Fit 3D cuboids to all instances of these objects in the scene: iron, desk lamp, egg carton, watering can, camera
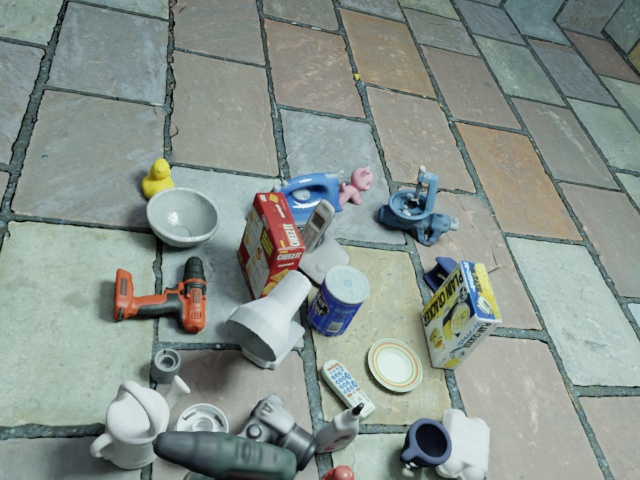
[{"bbox_3d":[-0.056,-0.116,1.462,0.259,0.141,0.118,-12,56,-31],"label":"iron"},{"bbox_3d":[-0.097,0.166,1.139,0.118,0.213,0.204,34,46,9],"label":"desk lamp"},{"bbox_3d":[0.292,0.426,1.175,0.107,0.069,0.150,23,45,-3],"label":"egg carton"},{"bbox_3d":[-0.298,0.291,0.952,0.101,0.194,0.173,28,45,2],"label":"watering can"},{"bbox_3d":[-0.078,0.369,1.044,0.136,0.100,0.143,32,45,7],"label":"camera"}]

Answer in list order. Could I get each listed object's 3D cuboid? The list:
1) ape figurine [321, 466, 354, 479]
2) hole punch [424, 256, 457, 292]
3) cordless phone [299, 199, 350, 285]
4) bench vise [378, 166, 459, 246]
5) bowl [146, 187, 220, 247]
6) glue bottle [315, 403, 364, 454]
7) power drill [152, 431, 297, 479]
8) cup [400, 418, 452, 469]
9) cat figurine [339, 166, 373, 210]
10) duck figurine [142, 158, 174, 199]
[{"bbox_3d":[0.032,0.438,1.036,0.078,0.092,0.076,3,49,-21],"label":"ape figurine"},{"bbox_3d":[0.341,0.090,1.484,0.101,0.091,0.108,-19,60,-35],"label":"hole punch"},{"bbox_3d":[0.012,0.005,1.352,0.147,0.185,0.094,42,47,16],"label":"cordless phone"},{"bbox_3d":[0.285,-0.101,1.541,0.208,0.219,0.121,10,47,-15],"label":"bench vise"},{"bbox_3d":[-0.319,-0.040,1.326,0.168,0.074,0.167,12,46,-13],"label":"bowl"},{"bbox_3d":[0.046,0.346,1.068,0.078,0.173,0.037,-7,53,-28],"label":"glue bottle"},{"bbox_3d":[-0.163,0.375,0.925,0.230,0.208,0.075,10,47,-15],"label":"power drill"},{"bbox_3d":[0.190,0.416,1.122,0.118,0.095,0.091,-18,59,-34],"label":"cup"},{"bbox_3d":[0.096,-0.154,1.579,0.128,0.117,0.067,-24,62,-37],"label":"cat figurine"},{"bbox_3d":[-0.390,-0.152,1.389,0.078,0.086,0.104,9,47,-16],"label":"duck figurine"}]
